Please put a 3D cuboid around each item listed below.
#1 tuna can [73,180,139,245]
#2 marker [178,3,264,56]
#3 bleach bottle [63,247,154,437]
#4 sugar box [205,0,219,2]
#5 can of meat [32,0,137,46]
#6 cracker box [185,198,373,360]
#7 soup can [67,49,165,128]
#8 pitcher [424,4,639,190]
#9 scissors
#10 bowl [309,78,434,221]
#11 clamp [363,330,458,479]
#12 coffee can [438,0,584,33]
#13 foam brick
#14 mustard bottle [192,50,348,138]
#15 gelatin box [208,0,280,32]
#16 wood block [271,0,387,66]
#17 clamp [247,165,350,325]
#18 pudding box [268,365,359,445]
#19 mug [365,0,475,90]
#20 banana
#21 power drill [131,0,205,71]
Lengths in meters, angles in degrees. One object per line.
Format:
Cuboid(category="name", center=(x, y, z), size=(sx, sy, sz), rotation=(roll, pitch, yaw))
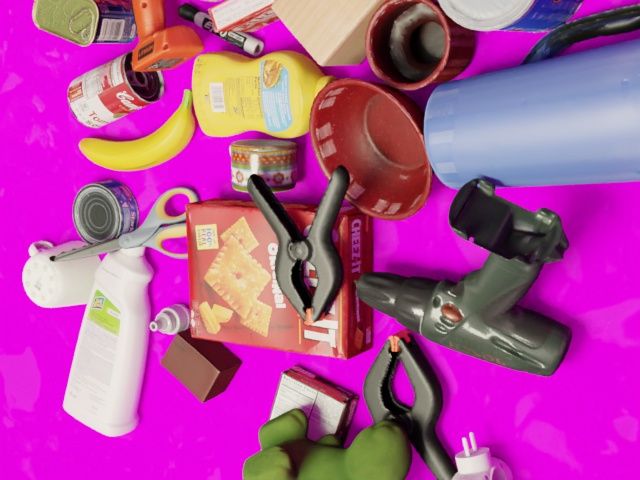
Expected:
Cuboid(category="tuna can", center=(-0.274, -0.033, 1.360), size=(0.086, 0.033, 0.086), rotation=(6, 102, 30))
Cuboid(category="marker", center=(-0.117, -0.245, 1.236), size=(0.121, 0.020, 0.020), rotation=(31, 113, 23))
Cuboid(category="bleach bottle", center=(-0.256, 0.117, 1.360), size=(0.103, 0.068, 0.251), rotation=(24, 108, 25))
Cuboid(category="sugar box", center=(-0.110, -0.365, 1.197), size=(0.093, 0.048, 0.176), rotation=(-7, 91, 32))
Cuboid(category="can of meat", center=(-0.280, -0.272, 1.292), size=(0.102, 0.083, 0.057), rotation=(24, 110, 26))
Cuboid(category="cracker box", center=(-0.049, 0.040, 1.215), size=(0.214, 0.072, 0.164), rotation=(5, 101, 29))
Cuboid(category="soup can", center=(-0.249, -0.183, 1.299), size=(0.102, 0.068, 0.068), rotation=(-18, 89, 32))
Cuboid(category="pitcher", center=(0.226, -0.121, 0.998), size=(0.243, 0.149, 0.145), rotation=(-4, 114, 35))
Cuboid(category="scissors", center=(-0.228, -0.018, 1.306), size=(0.202, 0.016, 0.096), rotation=(2, 88, 9))
Cuboid(category="bowl", center=(0.066, -0.103, 1.111), size=(0.162, 0.055, 0.162), rotation=(28, 136, 30))
Cuboid(category="clamp", center=(0.084, 0.205, 1.184), size=(0.165, 0.036, 0.210), rotation=(-5, 99, 32))
Cuboid(category="coffee can", center=(0.179, -0.244, 0.986), size=(0.103, 0.140, 0.103), rotation=(6, 101, 30))
Cuboid(category="foam brick", center=(-0.145, 0.150, 1.304), size=(0.078, 0.051, 0.053), rotation=(40, 115, 19))
Cuboid(category="mustard bottle", center=(-0.050, -0.162, 1.187), size=(0.192, 0.058, 0.096), rotation=(5, 107, 31))
Cuboid(category="gelatin box", center=(-0.066, -0.256, 1.172), size=(0.089, 0.073, 0.030), rotation=(-19, 90, 32))
Cuboid(category="wood block", center=(0.058, -0.281, 1.082), size=(0.090, 0.090, 0.206), rotation=(51, 120, 14))
Cuboid(category="clamp", center=(-0.007, 0.001, 1.122), size=(0.120, 0.039, 0.171), rotation=(-13, 95, 36))
Cuboid(category="pudding box", center=(-0.014, 0.215, 1.244), size=(0.090, 0.039, 0.113), rotation=(25, 108, 25))
Cuboid(category="mug", center=(0.108, -0.209, 1.070), size=(0.093, 0.081, 0.117), rotation=(23, 110, 26))
Cuboid(category="banana", center=(-0.219, -0.120, 1.313), size=(0.198, 0.037, 0.069), rotation=(-18, 71, 31))
Cuboid(category="power drill", center=(-0.181, -0.296, 1.209), size=(0.185, 0.057, 0.187), rotation=(-14, 85, 59))
